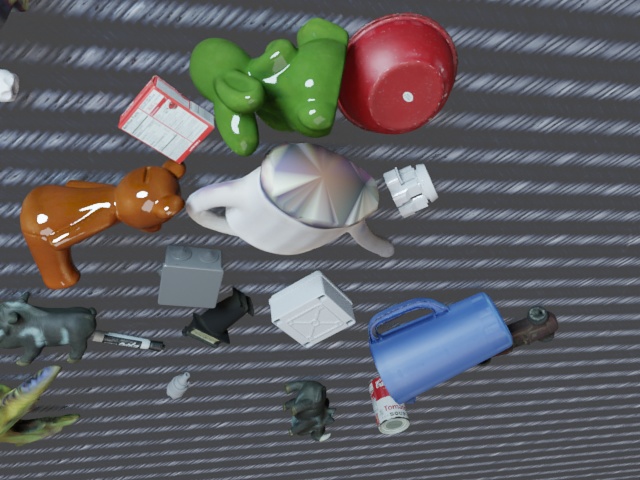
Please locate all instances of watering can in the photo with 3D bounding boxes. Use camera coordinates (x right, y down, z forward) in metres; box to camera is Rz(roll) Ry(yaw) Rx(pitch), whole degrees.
[{"bbox_3d":[0.002,-0.035,0.696,0.347,0.105,0.221,8,160,-26],"label":"watering can"}]

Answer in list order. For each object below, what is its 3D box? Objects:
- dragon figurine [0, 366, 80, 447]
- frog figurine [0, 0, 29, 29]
[{"bbox_3d":[-0.550,0.320,0.933,0.408,0.124,0.240,-24,157,12],"label":"dragon figurine"},{"bbox_3d":[-0.359,-0.234,0.449,0.160,0.125,0.134,-17,154,-12],"label":"frog figurine"}]
